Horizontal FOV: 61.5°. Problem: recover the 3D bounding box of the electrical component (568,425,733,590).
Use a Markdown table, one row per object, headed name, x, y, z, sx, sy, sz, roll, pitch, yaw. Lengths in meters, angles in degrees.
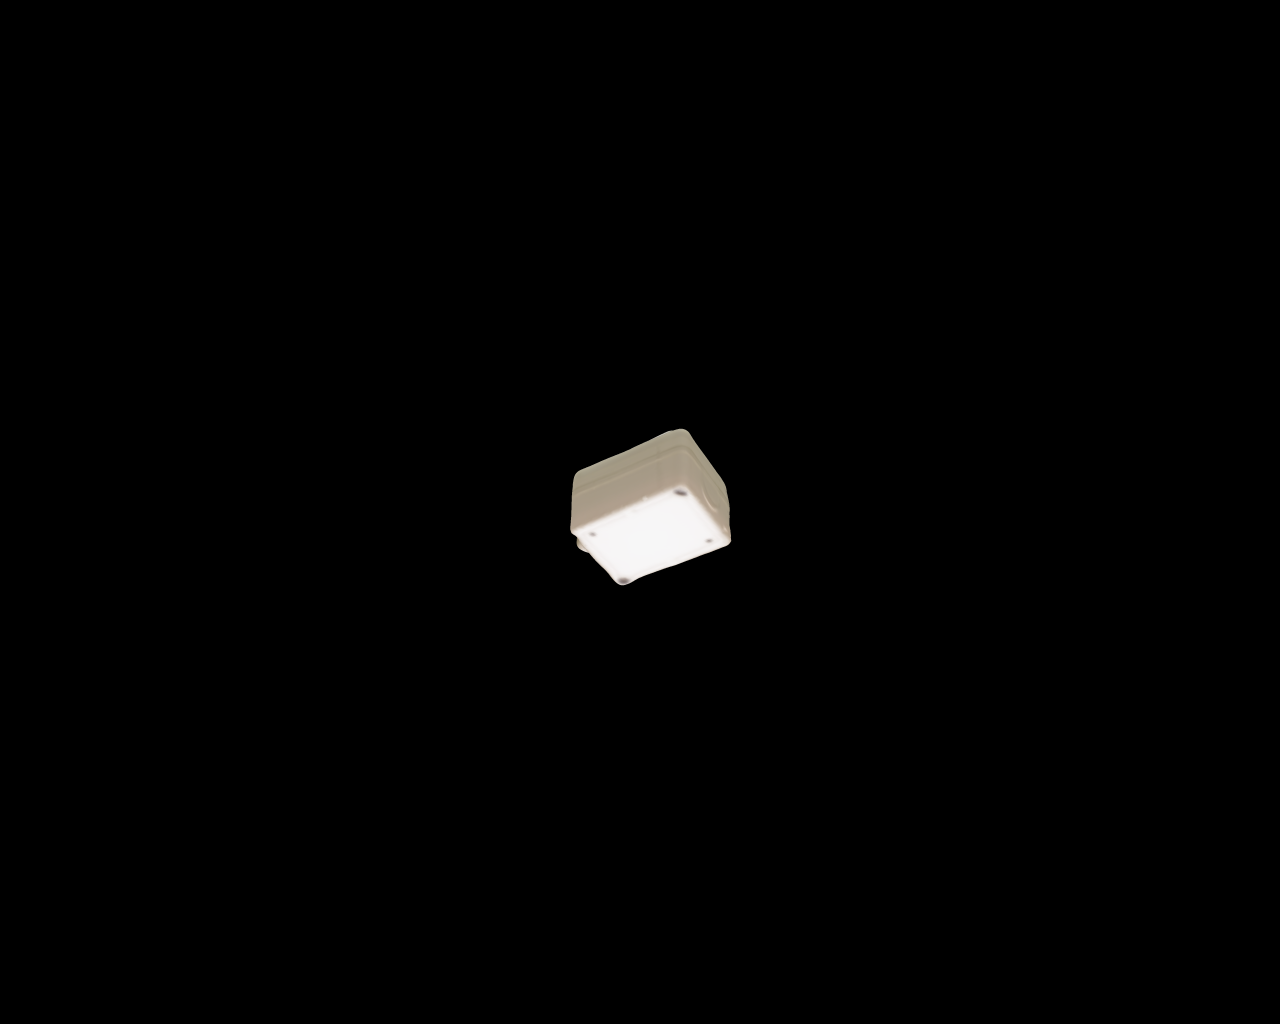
| name | x | y | z | sx | sy | sz | roll | pitch | yaw |
| --- | --- | --- | --- | --- | --- | --- | --- | --- | --- |
| electrical component | 0.001 | -0.003 | 0.650 | 0.096 | 0.061 | 0.061 | -22 | -49 | 21 |
